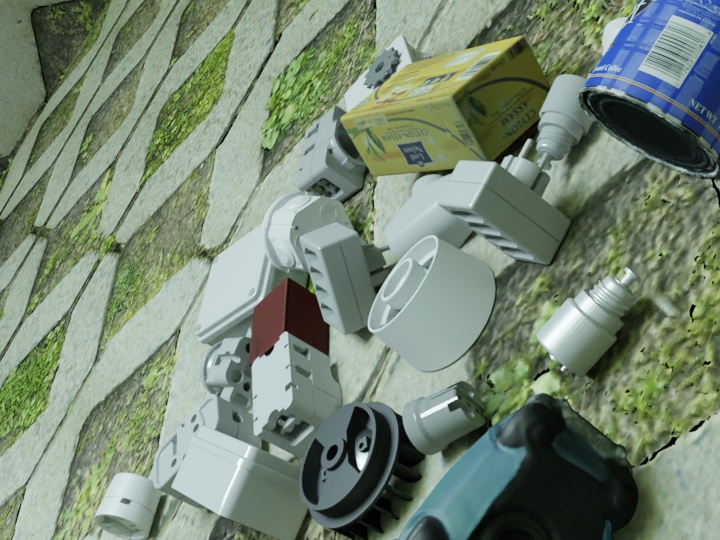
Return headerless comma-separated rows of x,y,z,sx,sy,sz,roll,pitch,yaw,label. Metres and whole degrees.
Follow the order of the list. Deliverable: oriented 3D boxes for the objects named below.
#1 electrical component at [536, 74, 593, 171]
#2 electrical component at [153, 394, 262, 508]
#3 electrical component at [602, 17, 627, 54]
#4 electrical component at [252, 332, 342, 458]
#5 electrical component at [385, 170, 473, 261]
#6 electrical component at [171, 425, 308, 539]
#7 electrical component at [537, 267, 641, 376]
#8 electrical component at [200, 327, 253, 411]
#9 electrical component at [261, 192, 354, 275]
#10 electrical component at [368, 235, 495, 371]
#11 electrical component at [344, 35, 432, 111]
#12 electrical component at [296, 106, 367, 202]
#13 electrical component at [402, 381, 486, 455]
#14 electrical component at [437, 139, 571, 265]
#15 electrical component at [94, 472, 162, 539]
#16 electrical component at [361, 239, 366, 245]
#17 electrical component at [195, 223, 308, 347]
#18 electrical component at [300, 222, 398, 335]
0.155,-0.112,0.820,0.040,0.040,0.078,4,64,59,electrical component
-0.135,0.166,0.970,0.095,0.059,0.053,-46,29,19,electrical component
0.199,-0.158,0.801,0.040,0.040,0.046,-14,56,53,electrical component
-0.053,0.106,0.906,0.050,0.056,0.089,-44,31,24,electrical component
0.063,-0.053,0.901,0.077,0.044,0.079,-38,33,31,electrical component
-0.094,0.173,0.878,0.113,0.078,0.057,4,67,59,electrical component
0.147,0.031,0.682,0.078,0.040,0.040,-50,28,12,electrical component
-0.115,0.095,1.017,0.057,0.058,0.078,-9,53,51,electrical component
-0.049,-0.034,1.023,0.051,0.080,0.080,9,68,54,electrical component
0.054,0.024,0.839,0.099,0.064,0.099,-51,15,19,electrical component
0.035,-0.171,1.065,0.100,0.048,0.099,-44,30,22,electrical component
-0.024,-0.117,1.101,0.056,0.050,0.089,-33,35,38,electrical component
0.059,0.102,0.750,0.046,0.040,0.040,-32,36,28,electrical component
0.114,-0.058,0.783,0.075,0.083,0.047,-61,28,-8,electrical component
-0.226,0.231,1.055,0.055,0.055,0.047,-27,36,44,electrical component
-0.015,-0.006,0.982,0.046,0.040,0.040,-39,32,21,electrical component
-0.106,0.019,1.081,0.109,0.056,0.108,-32,36,38,electrical component
0.000,0.000,0.925,0.076,0.083,0.047,-23,21,-18,electrical component
